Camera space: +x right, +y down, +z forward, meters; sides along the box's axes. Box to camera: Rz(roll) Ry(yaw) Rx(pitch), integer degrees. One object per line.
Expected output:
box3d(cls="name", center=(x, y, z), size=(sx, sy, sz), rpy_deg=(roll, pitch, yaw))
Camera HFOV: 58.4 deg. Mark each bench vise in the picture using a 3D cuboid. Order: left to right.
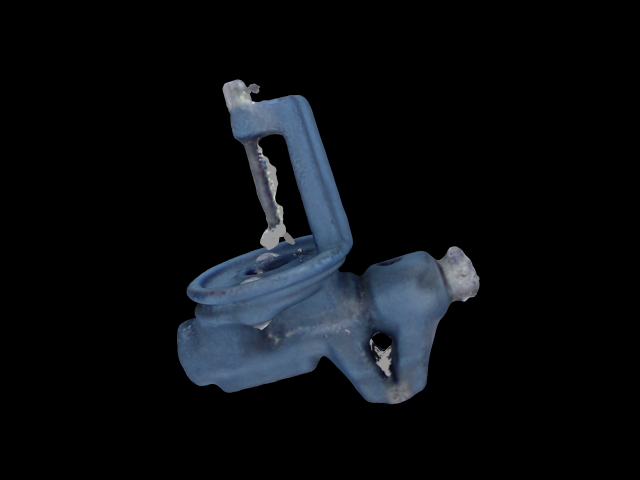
box3d(cls="bench vise", center=(0.001, -0.001, 0.411), size=(0.208, 0.220, 0.121), rpy_deg=(-3, 12, -15))
